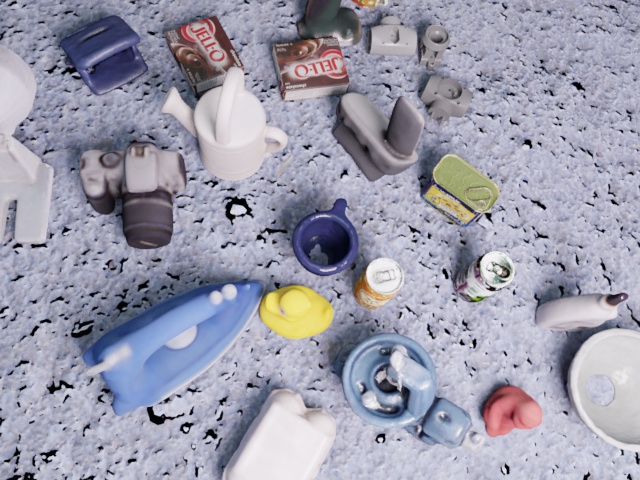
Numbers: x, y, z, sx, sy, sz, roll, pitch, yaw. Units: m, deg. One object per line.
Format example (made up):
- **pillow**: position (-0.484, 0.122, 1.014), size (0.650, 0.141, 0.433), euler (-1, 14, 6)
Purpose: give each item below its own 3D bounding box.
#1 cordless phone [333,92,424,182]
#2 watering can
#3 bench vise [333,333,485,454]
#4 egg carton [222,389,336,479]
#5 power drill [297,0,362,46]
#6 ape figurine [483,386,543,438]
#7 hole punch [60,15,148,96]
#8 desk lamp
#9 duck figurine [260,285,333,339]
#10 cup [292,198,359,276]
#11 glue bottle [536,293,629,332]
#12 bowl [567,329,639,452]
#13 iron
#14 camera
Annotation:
- **cordless phone**: position (0.094, -0.180, 0.844), size (0.094, 0.185, 0.147), euler (-39, 81, -16)
- **watering can**: position (-0.134, -0.166, 0.806), size (0.173, 0.194, 0.101), euler (-6, 73, -9)
- **bench vise**: position (0.125, 0.183, 0.715), size (0.207, 0.219, 0.121), euler (18, 71, -1)
- **egg carton**: position (-0.050, 0.277, 0.743), size (0.107, 0.069, 0.150), euler (30, 72, 3)
- **power drill**: position (0.036, -0.395, 0.892), size (0.230, 0.208, 0.075), euler (-9, 74, -10)
- **ape figurine**: position (0.271, 0.237, 0.784), size (0.078, 0.092, 0.076), euler (20, 71, 0)
- **hole punch**: position (-0.335, -0.294, 0.875), size (0.109, 0.091, 0.101), euler (-35, 80, -16)
- **desk lamp**: position (-0.427, -0.121, 0.745), size (0.118, 0.213, 0.203), euler (-2, 73, -7)
- **duck figurine**: position (-0.031, 0.094, 0.794), size (0.104, 0.086, 0.077), euler (10, 72, -4)
- **cup**: position (0.008, 0.003, 0.823), size (0.091, 0.095, 0.118), euler (21, 71, 0)
- **glue bottle**: position (0.374, 0.097, 0.798), size (0.078, 0.173, 0.037), euler (7, 72, -5)
- **bowl**: position (0.423, 0.214, 0.819), size (0.167, 0.074, 0.167), euler (2, 72, -6)
- **iron**: position (-0.178, 0.112, 0.741), size (0.259, 0.141, 0.118), euler (-34, 79, -15)
- **camera**: position (-0.261, -0.061, 0.806), size (0.143, 0.101, 0.137), euler (-4, 73, -8)
